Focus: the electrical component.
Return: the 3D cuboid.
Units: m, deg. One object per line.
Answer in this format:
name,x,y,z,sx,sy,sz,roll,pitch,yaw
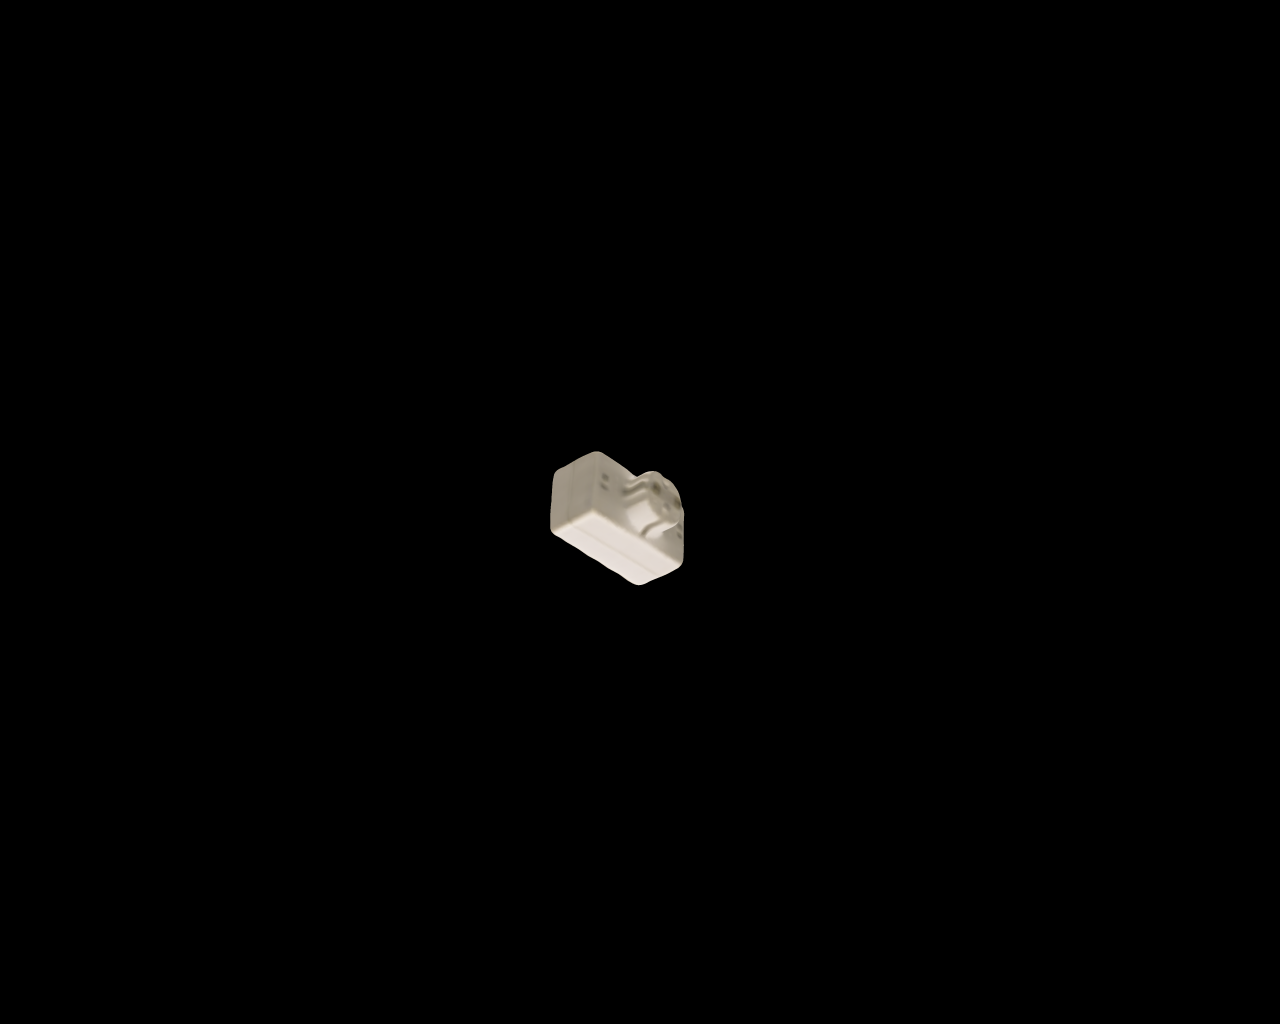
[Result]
electrical component,0.001,-0.003,0.650,0.075,0.047,0.083,-27,-44,33
